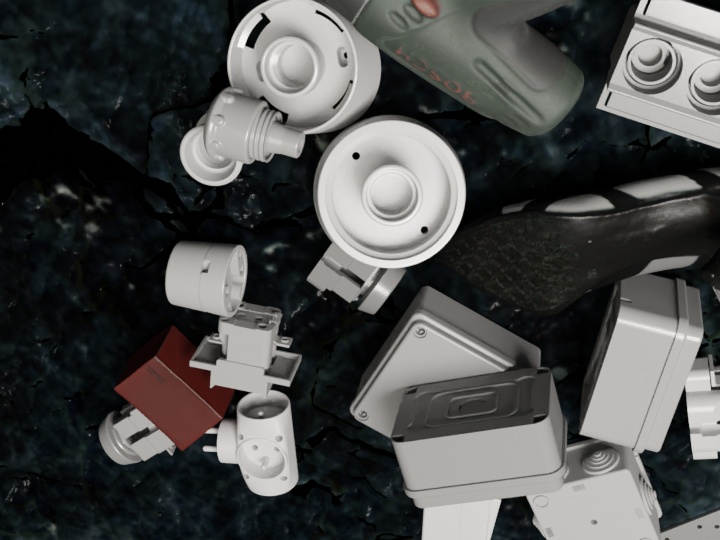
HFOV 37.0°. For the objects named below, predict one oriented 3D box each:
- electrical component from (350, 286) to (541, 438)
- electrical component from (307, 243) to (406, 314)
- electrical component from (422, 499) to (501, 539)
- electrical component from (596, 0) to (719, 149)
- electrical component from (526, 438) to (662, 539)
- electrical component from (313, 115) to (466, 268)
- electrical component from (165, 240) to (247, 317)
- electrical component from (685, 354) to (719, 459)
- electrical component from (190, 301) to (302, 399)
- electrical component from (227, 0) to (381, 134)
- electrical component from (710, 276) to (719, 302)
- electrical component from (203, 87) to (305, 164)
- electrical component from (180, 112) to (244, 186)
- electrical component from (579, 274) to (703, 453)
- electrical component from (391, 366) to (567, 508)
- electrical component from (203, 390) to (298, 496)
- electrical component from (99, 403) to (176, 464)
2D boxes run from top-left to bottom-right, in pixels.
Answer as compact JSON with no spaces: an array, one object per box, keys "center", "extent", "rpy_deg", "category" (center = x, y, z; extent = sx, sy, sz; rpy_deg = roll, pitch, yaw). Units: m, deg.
[{"center":[0.066,0.086,0.820],"extent":[0.109,0.056,0.108],"rpy_deg":[29,119,-5],"category":"electrical component"},{"center":[0.000,0.000,0.794],"extent":[0.055,0.048,0.066],"rpy_deg":[36,119,0],"category":"electrical component"},{"center":[0.082,0.195,0.872],"extent":[0.061,0.061,0.096],"rpy_deg":[6,119,8],"category":"electrical component"},{"center":[0.220,-0.123,0.673],"extent":[0.121,0.063,0.078],"rpy_deg":[18,120,1],"category":"electrical component"},{"center":[0.185,0.185,0.854],"extent":[0.100,0.048,0.099],"rpy_deg":[-18,113,19],"category":"electrical component"},{"center":[0.021,-0.052,0.731],"extent":[0.108,0.060,0.108],"rpy_deg":[0,97,0],"category":"electrical component"},{"center":[-0.116,0.005,0.815],"extent":[0.047,0.055,0.055],"rpy_deg":[8,119,11],"category":"electrical component"},{"center":[0.270,0.100,0.787],"extent":[0.057,0.058,0.078],"rpy_deg":[-6,116,17],"category":"electrical component"},{"center":[-0.088,0.060,0.846],"extent":[0.081,0.042,0.063],"rpy_deg":[10,116,5],"category":"electrical component"},{"center":[-0.039,-0.138,0.730],"extent":[0.099,0.064,0.099],"rpy_deg":[4,105,13],"category":"electrical component"},{"center":[0.282,0.015,0.726],"extent":[0.080,0.080,0.051],"rpy_deg":[-25,105,22],"category":"electrical component"},{"center":[-0.067,-0.089,0.697],"extent":[0.062,0.048,0.048],"rpy_deg":[17,120,8],"category":"electrical component"},{"center":[-0.097,-0.090,0.759],"extent":[0.045,0.055,0.045],"rpy_deg":[5,118,9],"category":"electrical component"},{"center":[0.200,0.064,0.770],"extent":[0.057,0.078,0.113],"rpy_deg":[14,120,7],"category":"electrical component"},{"center":[0.085,0.118,0.754],"extent":[0.113,0.078,0.057],"rpy_deg":[-11,112,16],"category":"electrical component"},{"center":[-0.093,0.142,0.889],"extent":[0.079,0.044,0.077],"rpy_deg":[1,118,10],"category":"electrical component"},{"center":[-0.184,0.132,0.902],"extent":[0.055,0.048,0.066],"rpy_deg":[-32,108,16],"category":"electrical component"}]
